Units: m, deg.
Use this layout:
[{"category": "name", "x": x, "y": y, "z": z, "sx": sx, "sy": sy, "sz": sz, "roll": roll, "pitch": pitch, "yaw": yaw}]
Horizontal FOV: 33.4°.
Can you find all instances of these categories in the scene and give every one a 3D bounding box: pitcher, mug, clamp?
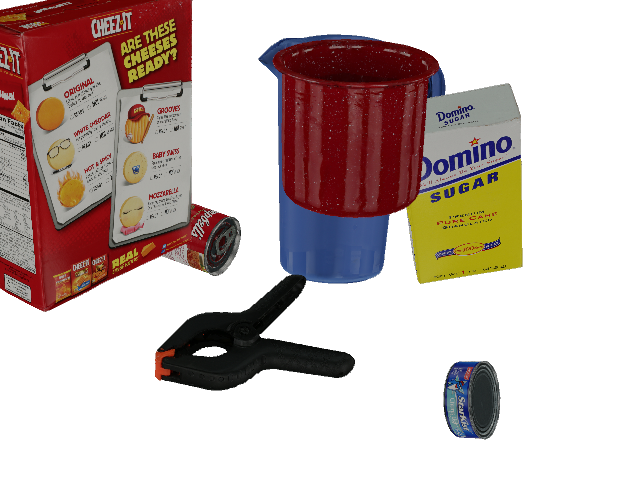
[{"category": "pitcher", "x": 0.028, "y": -0.085, "z": 1.081, "sx": 0.149, "sy": 0.243, "sz": 0.144, "roll": 12, "pitch": 16, "yaw": 33}, {"category": "mug", "x": 0.022, "y": -0.069, "z": 0.623, "sx": 0.093, "sy": 0.081, "sz": 0.117, "roll": 9, "pitch": 26, "yaw": 15}, {"category": "clamp", "x": -0.065, "y": 0.082, "z": 0.946, "sx": 0.171, "sy": 0.039, "sz": 0.120, "roll": -5, "pitch": 38, "yaw": -17}]

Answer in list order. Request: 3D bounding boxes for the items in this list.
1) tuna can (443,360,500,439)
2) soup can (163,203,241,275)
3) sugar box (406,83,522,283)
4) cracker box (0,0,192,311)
[{"category": "tuna can", "x": 0.168, "y": 0.176, "z": 1.182, "sx": 0.034, "sy": 0.086, "sz": 0.086, "roll": -3, "pitch": -2, "yaw": 31}, {"category": "soup can", "x": -0.148, "y": -0.009, "z": 1.182, "sx": 0.102, "sy": 0.068, "sz": 0.068, "roll": 20, "pitch": 8, "yaw": 24}, {"category": "sugar box", "x": 0.114, "y": -0.040, "z": 0.857, "sx": 0.093, "sy": 0.048, "sz": 0.176, "roll": -10, "pitch": -39, "yaw": 3}, {"category": "cracker box", "x": -0.176, "y": -0.076, "z": 0.816, "sx": 0.072, "sy": 0.214, "sz": 0.163, "roll": 20, "pitch": 31, "yaw": 32}]
